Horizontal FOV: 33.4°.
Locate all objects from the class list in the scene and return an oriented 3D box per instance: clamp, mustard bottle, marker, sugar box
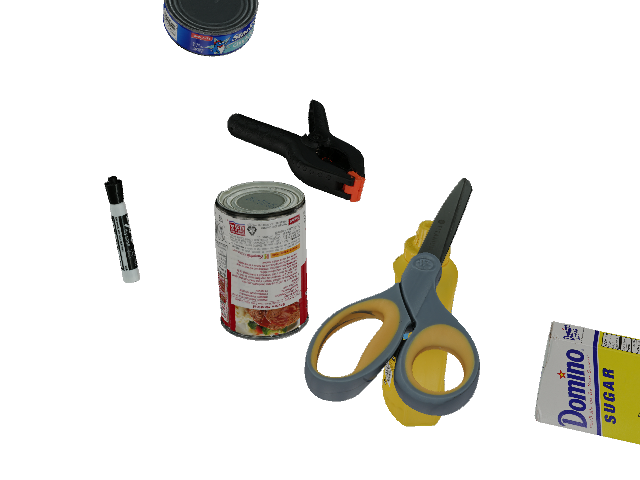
[{"bbox_3d":[-0.019,-0.095,1.115,0.120,0.039,0.172,-14,39,-23],"label":"clamp"},{"bbox_3d":[0.092,0.069,0.979,0.058,0.192,0.096,0,29,-3],"label":"mustard bottle"},{"bbox_3d":[-0.216,-0.012,1.161,0.020,0.121,0.020,-6,22,2],"label":"marker"},{"bbox_3d":[0.293,0.140,0.989,0.176,0.093,0.048,9,22,12],"label":"sugar box"}]

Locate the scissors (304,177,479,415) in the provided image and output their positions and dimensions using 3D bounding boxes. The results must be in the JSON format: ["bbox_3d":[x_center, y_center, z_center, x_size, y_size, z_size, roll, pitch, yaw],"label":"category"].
[{"bbox_3d":[0.069,0.029,0.584,0.096,0.016,0.201,24,44,28],"label":"scissors"}]

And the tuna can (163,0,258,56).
[{"bbox_3d":[-0.101,-0.210,0.976,0.086,0.086,0.034,0,-32,-11],"label":"tuna can"}]

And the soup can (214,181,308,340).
[{"bbox_3d":[-0.044,0.014,0.800,0.068,0.102,0.068,-1,24,0],"label":"soup can"}]
